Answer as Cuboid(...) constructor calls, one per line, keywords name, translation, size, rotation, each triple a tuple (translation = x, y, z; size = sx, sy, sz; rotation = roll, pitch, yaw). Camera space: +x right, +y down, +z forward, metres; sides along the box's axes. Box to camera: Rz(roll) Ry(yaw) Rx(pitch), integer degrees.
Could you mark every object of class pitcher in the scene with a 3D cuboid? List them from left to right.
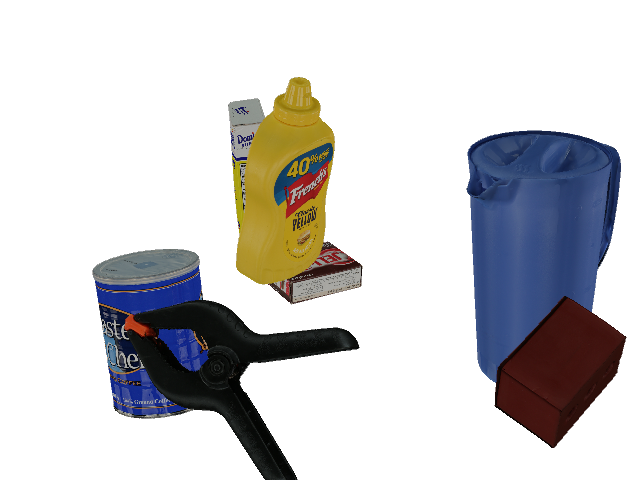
Cuboid(name="pitcher", translation=(0.219, 0.019, 1.050), size=(0.149, 0.243, 0.145), rotation=(1, 26, 9))

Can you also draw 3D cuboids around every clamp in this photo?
Cuboid(name="clamp", translation=(-0.066, 0.103, 0.766), size=(0.172, 0.120, 0.039), rotation=(14, -9, 19))

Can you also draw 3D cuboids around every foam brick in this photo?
Cuboid(name="foam brick", translation=(0.161, 0.089, 0.721), size=(0.051, 0.053, 0.078), rotation=(34, 62, 29))

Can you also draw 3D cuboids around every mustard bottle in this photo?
Cuboid(name="mustard bottle", translation=(-0.028, -0.058, 0.968), size=(0.058, 0.192, 0.096), rotation=(31, 40, 31))

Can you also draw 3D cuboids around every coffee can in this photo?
Cuboid(name="coffee can", translation=(-0.161, 0.089, 1.042), size=(0.103, 0.140, 0.103), rotation=(-5, 14, 1))

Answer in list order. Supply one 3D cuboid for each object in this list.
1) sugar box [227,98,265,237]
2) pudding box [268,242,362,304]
Cuboid(name="sugar box", translation=(-0.083, -0.073, 1.285), size=(0.048, 0.176, 0.093), rotation=(-9, 25, -5))
Cuboid(name="pudding box", translation=(-0.013, 0.043, 1.448), size=(0.113, 0.039, 0.090), rotation=(-15, 27, -26))
